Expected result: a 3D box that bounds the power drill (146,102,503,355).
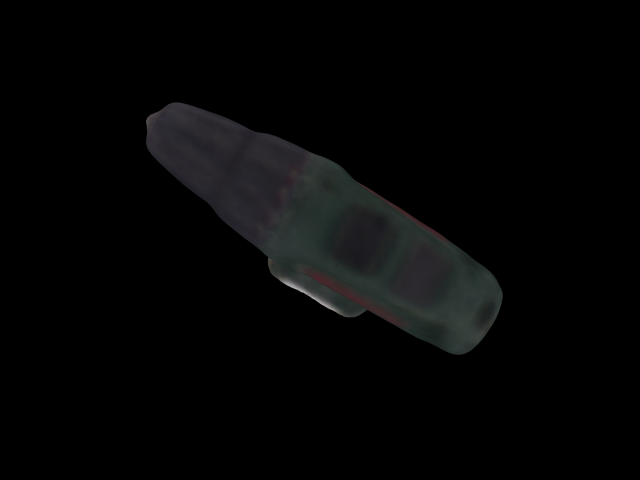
[{"bbox_3d":[0.004,0.001,0.400,0.229,0.208,0.076,28,83,4],"label":"power drill"}]
